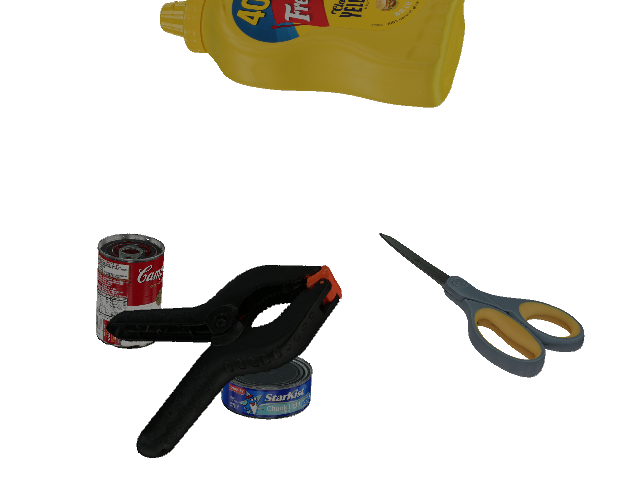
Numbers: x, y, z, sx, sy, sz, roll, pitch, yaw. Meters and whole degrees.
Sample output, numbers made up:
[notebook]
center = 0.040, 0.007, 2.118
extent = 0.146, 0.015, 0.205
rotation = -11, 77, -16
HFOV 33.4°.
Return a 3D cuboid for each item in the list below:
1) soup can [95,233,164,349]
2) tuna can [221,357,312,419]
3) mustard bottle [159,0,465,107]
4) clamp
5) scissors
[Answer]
[soup can]
center = -0.198, 0.053, 1.105
extent = 0.068, 0.102, 0.068
rotation = 6, 21, -2
[tuna can]
center = -0.051, 0.135, 0.997
extent = 0.086, 0.034, 0.086
rotation = 2, 16, -1
[mustard bottle]
center = -0.009, -0.132, 0.672
extent = 0.192, 0.096, 0.058
rotation = 8, -42, 14
[clamp]
center = -0.064, 0.074, 0.723
extent = 0.171, 0.120, 0.039
rotation = -22, -34, 11
[scissors]
center = 0.127, 0.040, 0.827
extent = 0.096, 0.016, 0.202
rotation = -4, 31, -20
